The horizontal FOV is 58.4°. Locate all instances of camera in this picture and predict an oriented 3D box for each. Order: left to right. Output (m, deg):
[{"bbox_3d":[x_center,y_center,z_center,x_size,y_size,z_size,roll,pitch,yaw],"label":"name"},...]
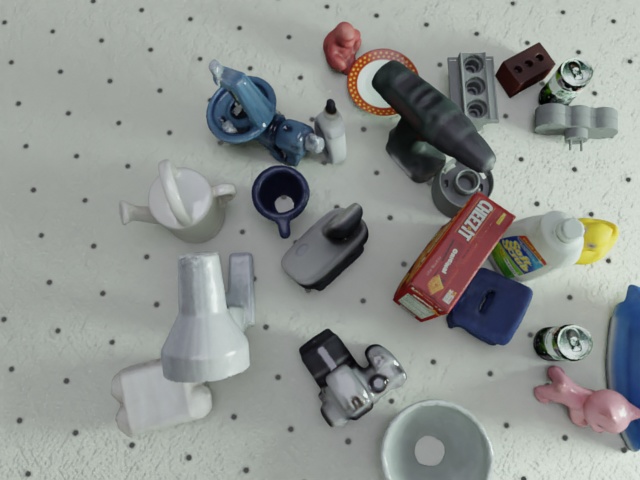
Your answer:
[{"bbox_3d":[0.042,0.198,0.882,0.143,0.101,0.137,-35,80,-6],"label":"camera"}]

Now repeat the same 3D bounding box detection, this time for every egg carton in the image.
[{"bbox_3d":[-0.246,0.238,0.891,0.150,0.069,0.107,-15,79,-3],"label":"egg carton"}]

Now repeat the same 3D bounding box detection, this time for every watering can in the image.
[{"bbox_3d":[-0.220,-0.057,0.887,0.173,0.194,0.101,-37,80,-6],"label":"watering can"}]

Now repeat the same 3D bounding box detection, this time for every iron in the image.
[{"bbox_3d":[0.516,0.196,0.859,0.118,0.141,0.258,10,79,3],"label":"iron"}]

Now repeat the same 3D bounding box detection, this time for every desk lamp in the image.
[{"bbox_3d":[-0.161,0.104,0.844,0.118,0.213,0.203,-4,78,0],"label":"desk lamp"}]

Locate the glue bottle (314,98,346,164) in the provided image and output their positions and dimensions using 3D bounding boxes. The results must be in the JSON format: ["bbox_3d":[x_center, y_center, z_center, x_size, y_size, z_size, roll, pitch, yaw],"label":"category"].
[{"bbox_3d":[0.018,-0.184,0.922,0.037,0.173,0.078,-24,79,-4],"label":"glue bottle"}]

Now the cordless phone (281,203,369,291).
[{"bbox_3d":[0.008,0.003,0.878,0.094,0.185,0.148,42,82,8],"label":"cordless phone"}]

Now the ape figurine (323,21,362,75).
[{"bbox_3d":[0.041,-0.343,0.995,0.078,0.092,0.076,-40,81,-7],"label":"ape figurine"}]

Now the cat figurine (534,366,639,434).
[{"bbox_3d":[0.406,0.245,0.862,0.127,0.118,0.067,31,80,6],"label":"cat figurine"}]

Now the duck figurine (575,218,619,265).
[{"bbox_3d":[0.441,-0.004,0.928,0.104,0.086,0.077,-19,79,-3],"label":"duck figurine"}]

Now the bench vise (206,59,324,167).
[{"bbox_3d":[-0.091,-0.210,0.904,0.207,0.220,0.121,7,79,2],"label":"bench vise"}]

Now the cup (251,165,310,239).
[{"bbox_3d":[-0.059,-0.053,0.936,0.091,0.095,0.118,-8,79,-1],"label":"cup"}]

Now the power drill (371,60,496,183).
[{"bbox_3d":[0.169,-0.167,0.900,0.076,0.208,0.229,-40,81,-7],"label":"power drill"}]

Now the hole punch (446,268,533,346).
[{"bbox_3d":[0.265,0.106,0.904,0.101,0.091,0.109,30,80,6],"label":"hole punch"}]

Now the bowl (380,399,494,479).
[{"bbox_3d":[0.171,0.325,0.869,0.167,0.075,0.167,0,79,0],"label":"bowl"}]
